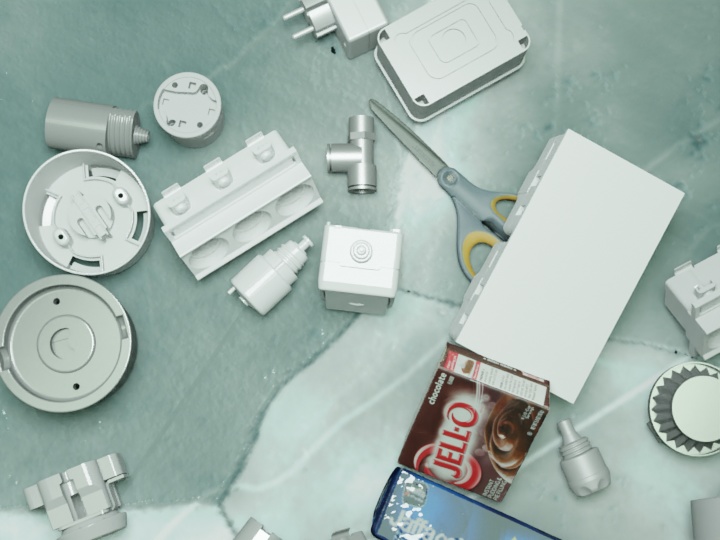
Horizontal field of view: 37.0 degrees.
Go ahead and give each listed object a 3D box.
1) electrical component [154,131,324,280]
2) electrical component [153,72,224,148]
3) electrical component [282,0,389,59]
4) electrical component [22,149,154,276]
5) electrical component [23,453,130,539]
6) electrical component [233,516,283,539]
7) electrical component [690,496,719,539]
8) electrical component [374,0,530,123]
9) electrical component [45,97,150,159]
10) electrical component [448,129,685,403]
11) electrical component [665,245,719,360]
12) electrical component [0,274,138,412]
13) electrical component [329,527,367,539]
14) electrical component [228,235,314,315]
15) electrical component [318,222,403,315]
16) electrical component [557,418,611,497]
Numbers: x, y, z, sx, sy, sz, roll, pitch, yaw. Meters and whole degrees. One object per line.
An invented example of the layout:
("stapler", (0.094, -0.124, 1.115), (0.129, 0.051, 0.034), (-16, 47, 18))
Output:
("electrical component", (-0.101, -0.056, 0.880), (0.121, 0.078, 0.063), (-32, 62, -4))
("electrical component", (-0.141, -0.132, 0.900), (0.055, 0.047, 0.055), (0, 82, 0))
("electrical component", (-0.027, -0.221, 0.912), (0.076, 0.047, 0.083), (-26, 83, -4))
("electrical component", (-0.218, -0.043, 0.879), (0.099, 0.064, 0.099), (0, 82, 0))
("electrical component", (-0.219, 0.186, 0.852), (0.078, 0.058, 0.057), (-22, 80, -3))
("electrical component", (-0.087, 0.225, 0.857), (0.040, 0.040, 0.046), (36, 77, 4))
("electrical component", (0.309, 0.190, 0.831), (0.108, 0.108, 0.060), (-7, 76, -1))
("electrical component", (0.076, -0.183, 0.902), (0.113, 0.057, 0.078), (-30, 84, -4))
("electrical component", (-0.217, -0.117, 0.899), (0.081, 0.043, 0.043), (8, 82, 1))
("electrical component", (0.161, -0.004, 0.863), (0.105, 0.060, 0.186), (28, 90, -5))
("electrical component", (0.314, 0.011, 0.871), (0.121, 0.078, 0.063), (-28, 54, -4))
("electrical component", (-0.232, 0.061, 0.867), (0.108, 0.060, 0.108), (0, 82, 0))
("electrical component", (-0.041, 0.245, 0.818), (0.121, 0.078, 0.063), (-8, 51, -32))
("electrical component", (-0.070, 0.002, 0.886), (0.078, 0.040, 0.040), (-43, 85, -5))
("electrical component", (0.000, 0.000, 0.858), (0.062, 0.096, 0.061), (6, 83, 1))
("electrical component", (0.177, 0.150, 0.870), (0.035, 0.035, 0.061), (-23, 81, -3))
